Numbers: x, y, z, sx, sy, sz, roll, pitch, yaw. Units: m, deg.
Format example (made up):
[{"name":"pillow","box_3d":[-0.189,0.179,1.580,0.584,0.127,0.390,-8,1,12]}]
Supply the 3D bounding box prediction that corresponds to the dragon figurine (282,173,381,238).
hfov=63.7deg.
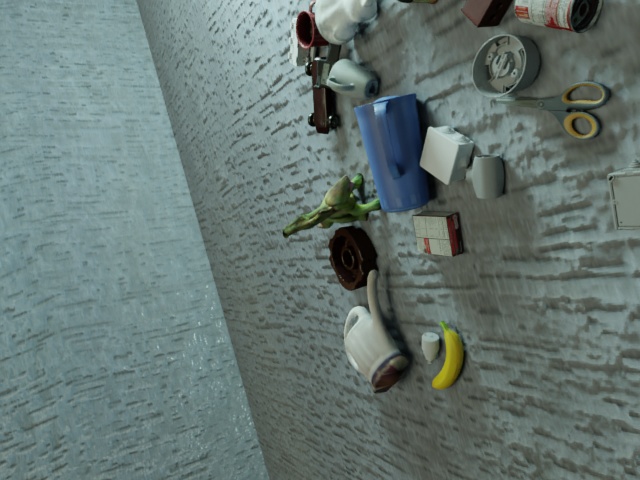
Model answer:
[{"name":"dragon figurine","box_3d":[0.004,-0.067,1.338,0.123,0.245,0.403,64,148,10]}]

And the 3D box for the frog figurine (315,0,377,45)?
[{"name":"frog figurine","box_3d":[0.059,-0.516,1.160,0.160,0.122,0.137,-150,70,-68]}]

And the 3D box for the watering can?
[{"name":"watering can","box_3d":[0.145,0.259,1.363,0.228,0.105,0.339,52,144,36]}]
